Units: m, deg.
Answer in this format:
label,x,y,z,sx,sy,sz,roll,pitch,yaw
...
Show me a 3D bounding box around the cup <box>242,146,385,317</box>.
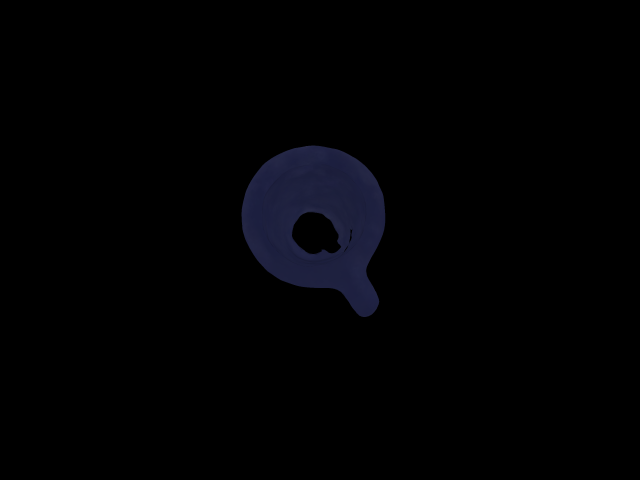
label,x,y,z,sx,sy,sz,roll,pitch,yaw
cup,0.004,0.001,0.400,0.092,0.095,0.118,-31,82,-4
